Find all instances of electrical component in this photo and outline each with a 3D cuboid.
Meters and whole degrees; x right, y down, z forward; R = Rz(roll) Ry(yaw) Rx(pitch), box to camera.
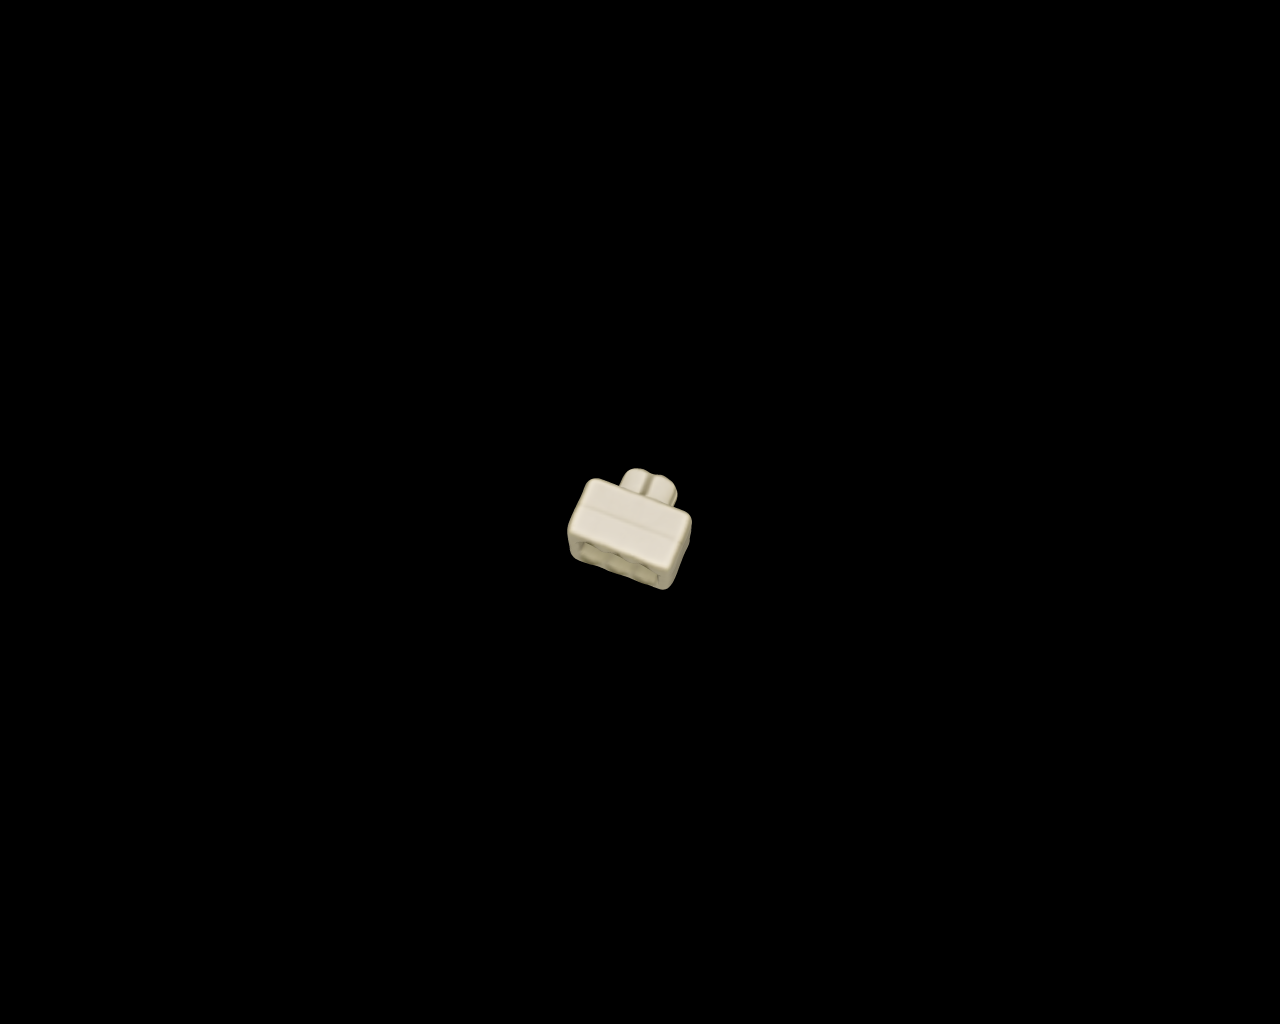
[{"bbox_3d":[0.001,-0.003,0.650,0.066,0.077,0.047,21,-18,7],"label":"electrical component"}]
